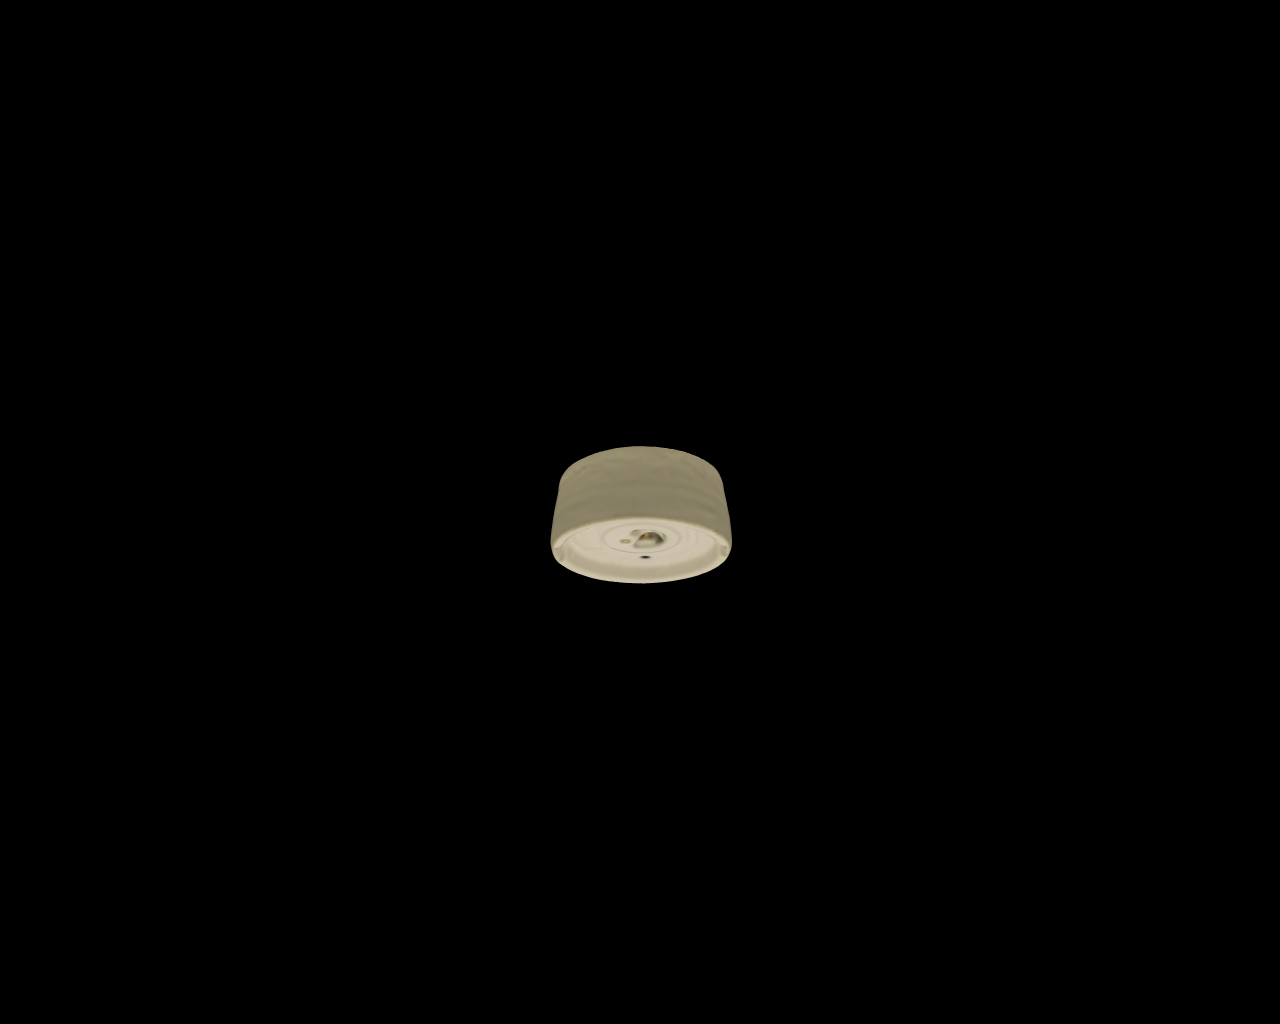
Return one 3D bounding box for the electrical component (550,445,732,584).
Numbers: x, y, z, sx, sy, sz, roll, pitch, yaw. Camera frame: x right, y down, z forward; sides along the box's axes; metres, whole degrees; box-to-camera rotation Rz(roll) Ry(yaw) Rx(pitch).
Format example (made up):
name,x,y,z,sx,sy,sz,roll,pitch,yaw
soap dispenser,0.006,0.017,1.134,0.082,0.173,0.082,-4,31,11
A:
name,x,y,z,sx,sy,sz,roll,pitch,yaw
electrical component,0.001,-0.003,0.650,0.108,0.060,0.108,0,-23,0
